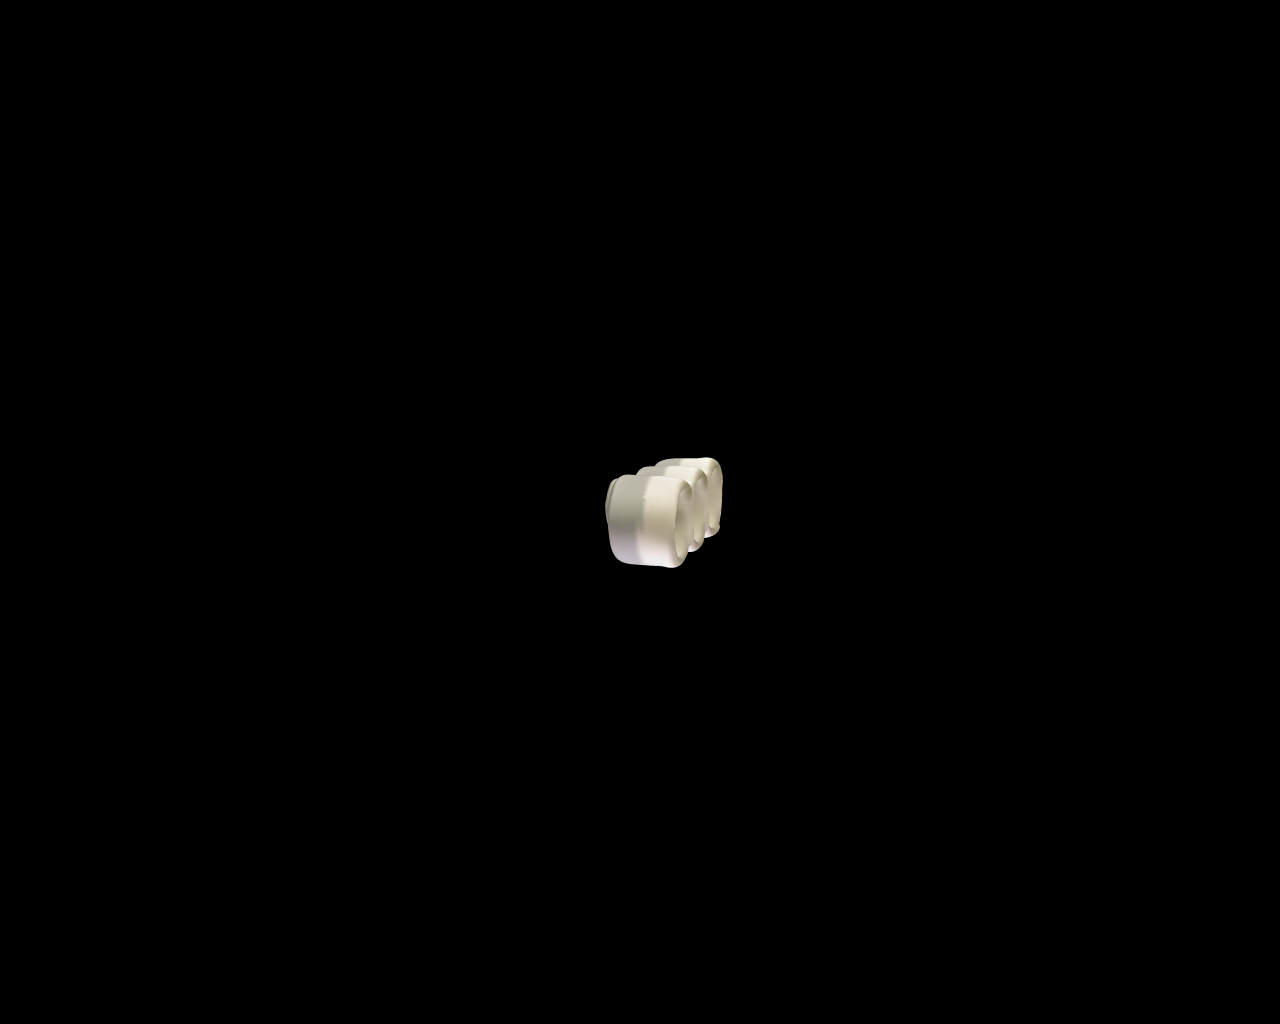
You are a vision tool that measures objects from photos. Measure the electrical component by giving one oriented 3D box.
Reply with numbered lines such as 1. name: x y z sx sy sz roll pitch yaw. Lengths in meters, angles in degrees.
1. electrical component: 0.001 -0.003 0.650 0.074 0.052 0.138 3 10 15
